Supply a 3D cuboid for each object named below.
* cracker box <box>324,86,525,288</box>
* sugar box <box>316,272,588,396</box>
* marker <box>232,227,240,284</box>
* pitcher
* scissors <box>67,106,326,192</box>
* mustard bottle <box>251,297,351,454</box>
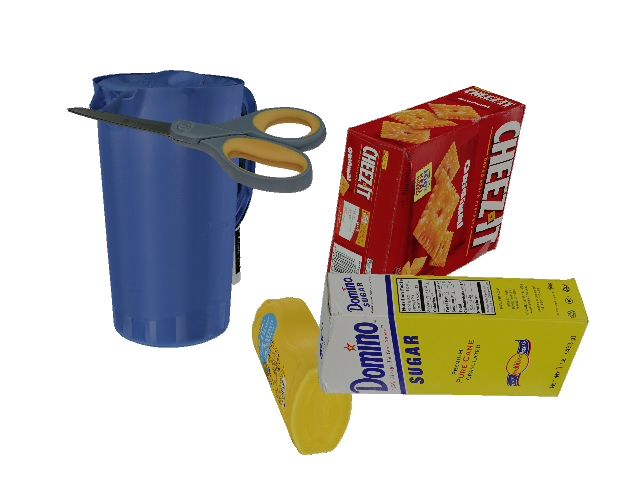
[{"bbox_3d":[0.103,-0.043,1.009,0.072,0.164,0.213,26,31,32],"label":"cracker box"},{"bbox_3d":[0.088,0.068,0.748,0.176,0.048,0.093,-1,-43,-5],"label":"sugar box"},{"bbox_3d":[-0.098,-0.001,1.182,0.020,0.121,0.020,2,41,-2],"label":"marker"},{"bbox_3d":[-0.129,-0.034,0.979,0.149,0.243,0.145,0,15,-7],"label":"pitcher"},{"bbox_3d":[-0.083,-0.087,0.793,0.202,0.016,0.096,25,47,25],"label":"scissors"},{"bbox_3d":[-0.026,0.109,1.009,0.058,0.096,0.192,-6,28,-16],"label":"mustard bottle"}]
